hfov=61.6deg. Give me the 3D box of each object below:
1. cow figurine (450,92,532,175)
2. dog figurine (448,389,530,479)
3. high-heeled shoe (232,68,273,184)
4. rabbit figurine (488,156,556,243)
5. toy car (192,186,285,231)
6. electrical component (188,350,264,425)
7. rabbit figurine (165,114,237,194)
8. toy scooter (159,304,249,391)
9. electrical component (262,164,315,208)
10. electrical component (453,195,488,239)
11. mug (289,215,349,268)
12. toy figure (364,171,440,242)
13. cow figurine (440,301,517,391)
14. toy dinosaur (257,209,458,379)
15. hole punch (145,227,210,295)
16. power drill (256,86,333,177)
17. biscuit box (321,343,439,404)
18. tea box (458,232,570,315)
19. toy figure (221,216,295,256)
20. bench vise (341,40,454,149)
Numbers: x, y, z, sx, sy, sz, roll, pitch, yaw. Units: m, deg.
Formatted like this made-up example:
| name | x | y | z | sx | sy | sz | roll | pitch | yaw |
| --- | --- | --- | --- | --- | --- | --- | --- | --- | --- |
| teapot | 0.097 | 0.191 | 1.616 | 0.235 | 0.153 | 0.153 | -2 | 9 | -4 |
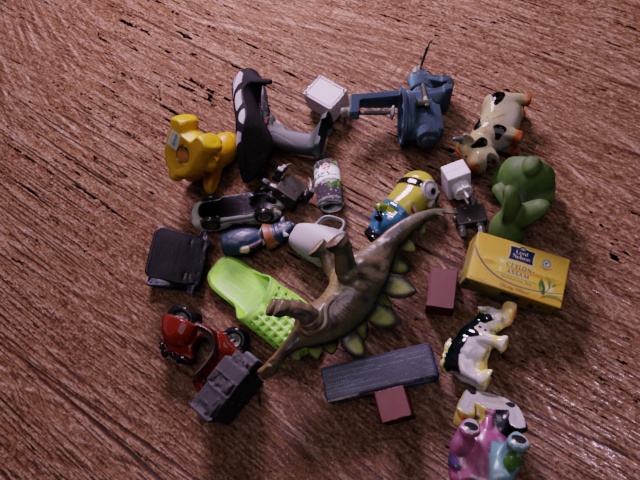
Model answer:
| name | x | y | z | sx | sy | sz | roll | pitch | yaw |
| --- | --- | --- | --- | --- | --- | --- | --- | --- | --- |
| cow figurine | 0.346 | -0.218 | 1.095 | 0.127 | 0.085 | 0.195 | 16 | 68 | 18 |
| dog figurine | 0.251 | 0.375 | 0.857 | 0.109 | 0.191 | 0.219 | 13 | 104 | 12 |
| high-heeled shoe | -0.165 | -0.246 | 1.145 | 0.145 | 0.086 | 0.248 | 12 | 87 | 47 |
| rabbit figurine | 0.375 | -0.061 | 1.001 | 0.121 | 0.159 | 0.170 | 20 | 87 | 7 |
| toy car | -0.173 | -0.064 | 1.140 | 0.202 | 0.056 | 0.073 | -8 | 60 | 5 |
| electrical component | -0.159 | 0.263 | 0.965 | 0.058 | 0.114 | 0.134 | 35 | 79 | 19 |
| rabbit figurine | -0.239 | -0.181 | 1.159 | 0.122 | 0.173 | 0.162 | 29 | 120 | 21 |
| toy scooter | -0.236 | 0.210 | 1.026 | 0.184 | 0.075 | 0.135 | 20 | 73 | 12 |
| electrical component | -0.061 | -0.114 | 1.122 | 0.102 | 0.045 | 0.078 | 39 | 40 | 2 |
| electrical component | 0.295 | -0.046 | 1.063 | 0.063 | 0.021 | 0.094 | -8 | 60 | 8 |
| mug | -0.002 | -0.003 | 1.070 | 0.107 | 0.080 | 0.109 | 18 | 76 | 25 |
| toy figure | 0.160 | -0.063 | 1.065 | 0.180 | 0.082 | 0.089 | -43 | 69 | -6 |
| cow figurine | 0.283 | 0.173 | 0.952 | 0.098 | 0.068 | 0.167 | 23 | 72 | 24 |
| toy dinosaur | 0.064 | 0.080 | 0.973 | 0.198 | 0.105 | 0.471 | 44 | 83 | -15 |
| hole punch | -0.296 | 0.045 | 1.109 | 0.116 | 0.092 | 0.142 | 15 | 65 | -16 |
| power drill | -0.079 | -0.248 | 1.188 | 0.207 | 0.086 | 0.232 | 8 | 70 | 9 |
| biscuit box | 0.107 | 0.239 | 0.956 | 0.203 | 0.059 | 0.063 | -14 | 66 | 5 |
| tea box | 0.348 | 0.061 | 0.970 | 0.170 | 0.068 | 0.098 | 16 | 71 | 6 |
| toy figure | -0.126 | -0.006 | 1.105 | 0.155 | 0.057 | 0.064 | -12 | 72 | 0 |
| bench vise | 0.164 | -0.290 | 1.139 | 0.241 | 0.128 | 0.223 | -1 | 69 | 2 |
